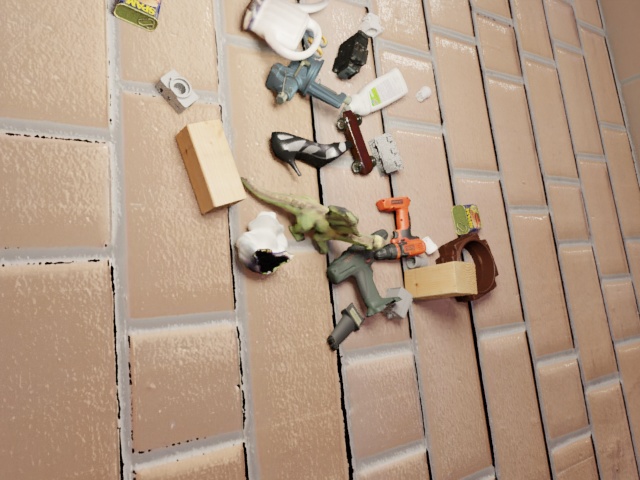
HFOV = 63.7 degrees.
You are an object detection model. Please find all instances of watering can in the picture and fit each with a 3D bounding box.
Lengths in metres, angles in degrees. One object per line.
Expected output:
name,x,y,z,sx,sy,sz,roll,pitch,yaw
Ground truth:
watering can,-0.092,-0.642,1.483,0.223,0.102,0.356,25,51,-12

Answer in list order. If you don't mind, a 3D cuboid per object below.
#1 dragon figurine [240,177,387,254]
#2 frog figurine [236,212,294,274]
dragon figurine,0.004,-0.067,1.331,0.406,0.241,0.124,30,69,-27
frog figurine,-0.148,0.003,1.307,0.138,0.120,0.163,-3,44,-26
